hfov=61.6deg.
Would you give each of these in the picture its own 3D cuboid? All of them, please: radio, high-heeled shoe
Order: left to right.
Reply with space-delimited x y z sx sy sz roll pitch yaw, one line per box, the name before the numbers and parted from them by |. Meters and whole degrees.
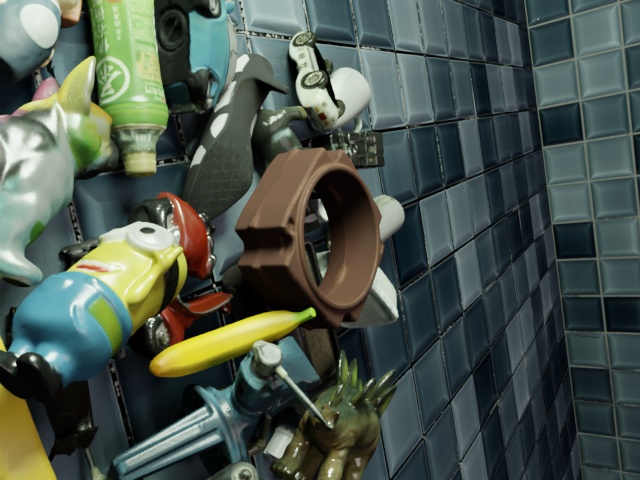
high-heeled shoe | -0.134 -0.136 0.696 0.248 0.145 0.086 -54 136 -6
radio | -0.046 0.121 0.757 0.131 0.073 0.229 -34 113 -52

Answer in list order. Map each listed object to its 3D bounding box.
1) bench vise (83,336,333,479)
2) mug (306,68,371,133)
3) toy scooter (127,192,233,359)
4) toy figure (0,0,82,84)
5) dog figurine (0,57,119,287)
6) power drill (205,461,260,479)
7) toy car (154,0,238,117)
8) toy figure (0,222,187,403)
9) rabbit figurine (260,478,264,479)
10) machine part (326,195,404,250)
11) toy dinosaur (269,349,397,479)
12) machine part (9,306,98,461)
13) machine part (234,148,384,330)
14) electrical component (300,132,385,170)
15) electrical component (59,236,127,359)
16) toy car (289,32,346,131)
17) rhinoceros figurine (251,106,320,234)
bench vise | -0.118 0.199 0.567 0.240 0.223 0.129 -18 69 -33
mug | 0.028 -0.218 0.908 0.107 0.081 0.109 -46 130 -34
toy scooter | -0.152 0.040 0.616 0.135 0.075 0.183 3 87 -54
toy figure | -0.264 -0.213 0.505 0.064 0.058 0.154 103 3 -60
dog figurine | -0.267 -0.077 0.445 0.191 0.109 0.219 39 51 -43
power drill | -0.166 0.298 0.485 0.086 0.232 0.207 45 45 18
toy car | -0.143 -0.226 0.633 0.103 0.109 0.161 -16 104 -60
toy figure | -0.180 0.053 0.439 0.180 0.082 0.089 -60 174 -49
rabbit figurine | -0.055 0.333 0.579 0.121 0.159 0.170 -11 58 -51
machine part | 0.084 -0.020 0.957 0.243 0.079 0.079 -35 114 -52
toy dinosaur | 0.038 0.271 0.756 0.198 0.105 0.470 -58 162 -21
machine part | -0.234 0.123 0.483 0.084 0.039 0.139 26 34 -56
machine part | -0.001 -0.002 0.695 0.200 0.087 0.201 55 48 -37
electrical component | 0.037 -0.140 0.871 0.134 0.115 0.058 -12 100 -55
electrical component | -0.206 0.055 0.537 0.048 0.075 0.119 -29 105 -52
toy car | -0.009 -0.250 0.832 0.073 0.056 0.202 48 23 -45
rhinoceros figurine | -0.045 -0.100 0.778 0.112 0.073 0.190 -39 114 -41
